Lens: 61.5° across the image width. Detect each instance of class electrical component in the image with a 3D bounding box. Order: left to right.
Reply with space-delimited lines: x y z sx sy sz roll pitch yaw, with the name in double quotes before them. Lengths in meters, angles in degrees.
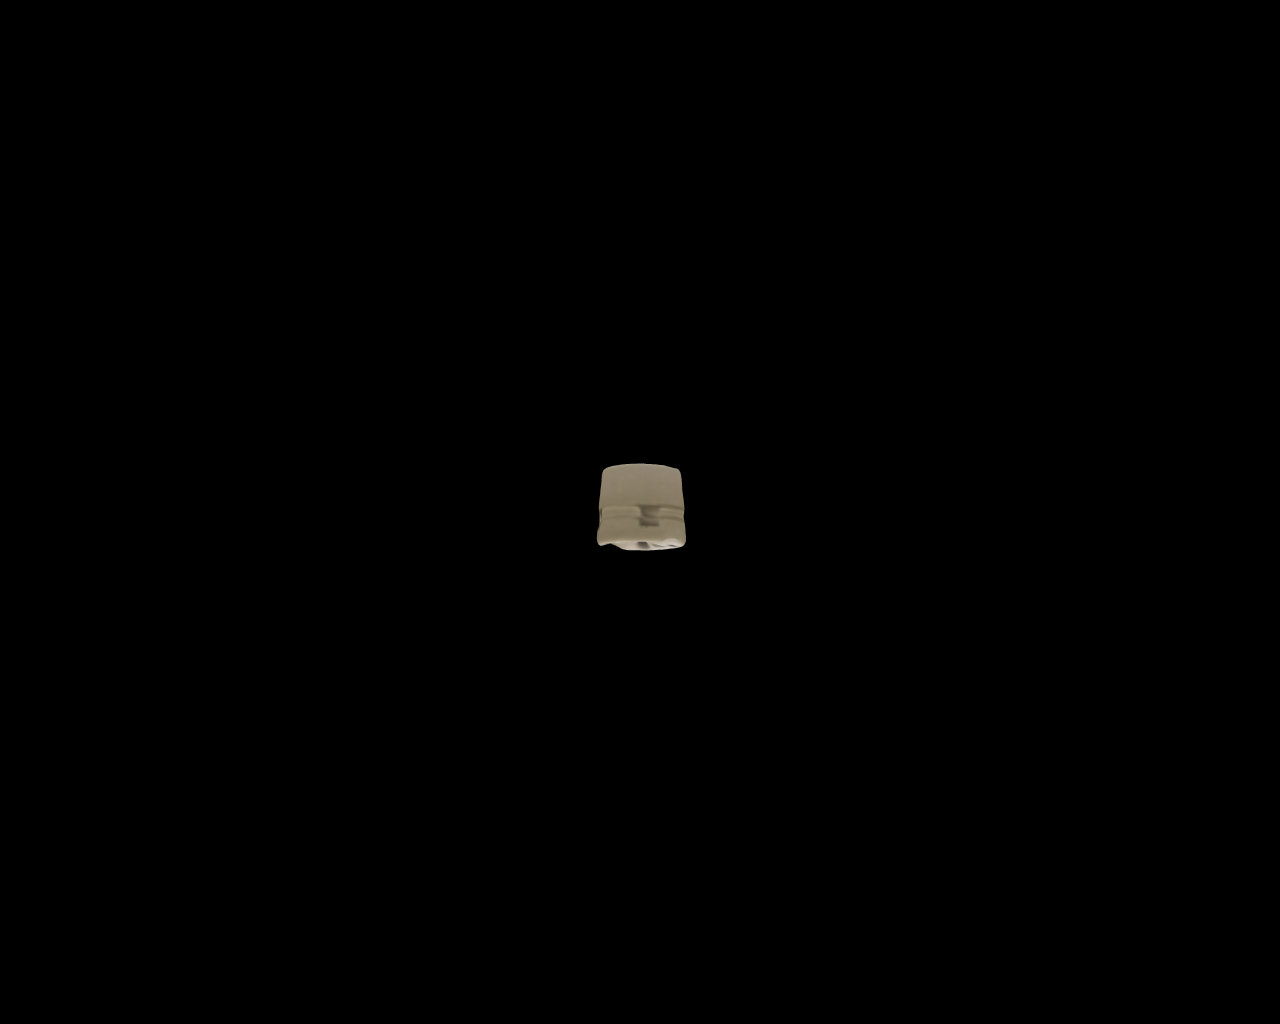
"electrical component" 0.001 -0.003 0.650 0.055 0.047 0.055 0 -9 0
